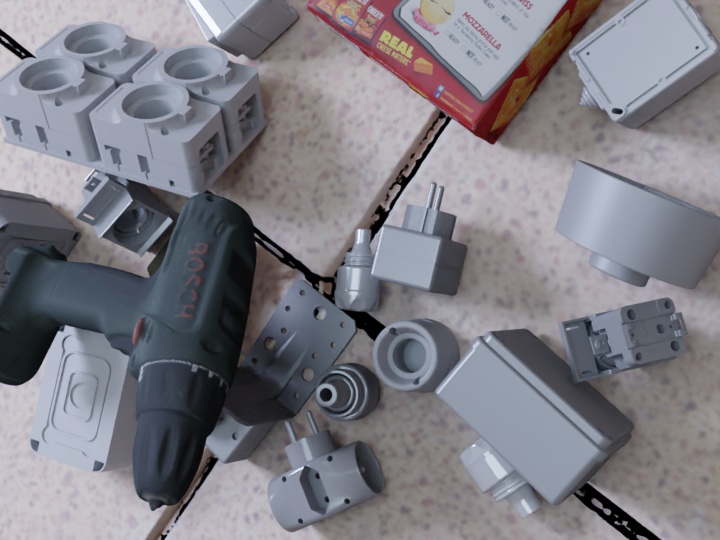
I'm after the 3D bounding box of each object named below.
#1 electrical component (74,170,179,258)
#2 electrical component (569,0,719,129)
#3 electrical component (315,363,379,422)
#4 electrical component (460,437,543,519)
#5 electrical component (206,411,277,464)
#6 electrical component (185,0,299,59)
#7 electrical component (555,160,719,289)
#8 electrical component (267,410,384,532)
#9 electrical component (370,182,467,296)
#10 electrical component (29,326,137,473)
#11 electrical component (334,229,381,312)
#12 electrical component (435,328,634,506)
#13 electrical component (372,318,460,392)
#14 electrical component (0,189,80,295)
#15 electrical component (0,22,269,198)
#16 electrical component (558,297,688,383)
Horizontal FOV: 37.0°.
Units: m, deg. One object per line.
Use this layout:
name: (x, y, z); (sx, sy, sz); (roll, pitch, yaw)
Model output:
electrical component: (-0.190, -0.051, 0.868); (0.042, 0.081, 0.063); (-45, 50, 12)
electrical component: (0.193, -0.141, 0.734); (0.096, 0.061, 0.061); (-36, 74, 23)
electrical component: (-0.013, 0.090, 0.793); (0.043, 0.062, 0.043); (-1, 86, 21)
electrical component: (0.103, 0.144, 0.755); (0.043, 0.043, 0.062); (-39, 75, 14)
electrical component: (-0.118, 0.104, 0.825); (0.083, 0.076, 0.047); (42, 101, 18)
electrical component: (-0.107, -0.221, 0.851); (0.061, 0.062, 0.096); (-40, 74, 14)
electrical component: (0.181, -0.024, 0.705); (0.108, 0.108, 0.060); (26, 102, 21)
electrical component: (-0.032, 0.145, 0.807); (0.077, 0.043, 0.079); (-27, 77, 17)
electrical component: (0.048, -0.025, 0.776); (0.047, 0.066, 0.076); (14, 91, 21)
electrical component: (-0.210, 0.100, 0.871); (0.078, 0.057, 0.113); (13, 91, 21)
electrical component: (0.000, 0.000, 0.809); (0.035, 0.035, 0.061); (4, 85, 21)
electrical component: (0.119, 0.094, 0.718); (0.109, 0.109, 0.056); (43, 104, 18)
electrical component: (0.040, 0.062, 0.783); (0.055, 0.047, 0.055); (-2, 86, 21)
electrical component: (-0.296, -0.022, 0.883); (0.057, 0.113, 0.078); (39, 100, 16)
electrical component: (-0.181, -0.132, 0.844); (0.186, 0.105, 0.060); (17, 137, 21)
electrical component: (0.179, 0.045, 0.715); (0.081, 0.064, 0.042); (-11, 80, -22)
